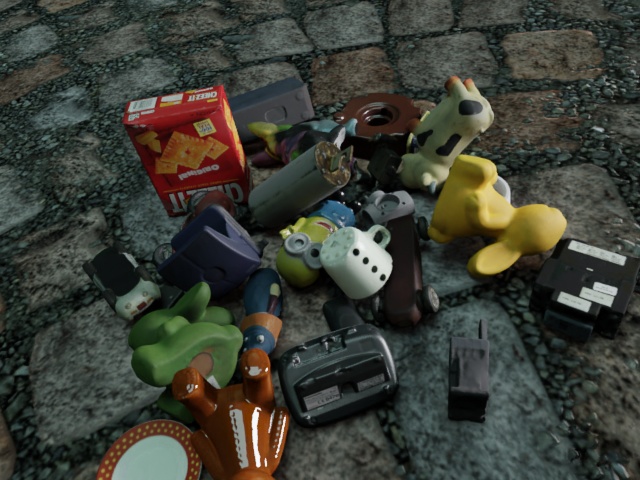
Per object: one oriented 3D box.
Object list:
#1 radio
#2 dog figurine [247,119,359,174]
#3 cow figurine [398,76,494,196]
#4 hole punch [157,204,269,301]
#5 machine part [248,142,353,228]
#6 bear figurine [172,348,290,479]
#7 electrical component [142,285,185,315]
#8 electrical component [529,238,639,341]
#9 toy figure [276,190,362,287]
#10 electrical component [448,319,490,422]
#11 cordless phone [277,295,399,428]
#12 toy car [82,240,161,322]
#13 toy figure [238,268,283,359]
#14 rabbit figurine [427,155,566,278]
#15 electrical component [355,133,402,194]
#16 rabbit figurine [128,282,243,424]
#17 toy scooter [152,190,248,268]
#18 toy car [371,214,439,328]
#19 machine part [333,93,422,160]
[{"bbox_3d":[-0.133,-0.259,1.103,0.230,0.073,0.131,-24,29,-11],"label":"radio"},{"bbox_3d":[-0.048,-0.161,0.982,0.219,0.108,0.191,7,29,24],"label":"dog figurine"},{"bbox_3d":[0.206,-0.159,0.896,0.085,0.195,0.127,-2,53,-47],"label":"cow figurine"},{"bbox_3d":[-0.156,0.028,0.775,0.142,0.115,0.092,-40,15,17],"label":"hole punch"},{"bbox_3d":[-0.036,-0.085,0.852,0.243,0.079,0.079,-30,30,40],"label":"machine part"},{"bbox_3d":[-0.089,0.239,0.585,0.120,0.131,0.196,-14,39,-1],"label":"bear figurine"},{"bbox_3d":[-0.237,0.097,0.826,0.094,0.021,0.063,12,48,29],"label":"electrical component"},{"bbox_3d":[0.349,0.067,0.715,0.115,0.058,0.134,22,54,32],"label":"electrical component"},{"bbox_3d":[0.002,-0.001,0.837,0.082,0.089,0.180,16,43,22],"label":"toy figure"},{"bbox_3d":[0.181,0.150,0.653,0.048,0.074,0.119,2,50,12],"label":"electrical component"},{"bbox_3d":[0.010,0.141,0.709,0.147,0.088,0.184,-19,34,-6],"label":"cordless phone"},{"bbox_3d":[-0.313,0.060,0.843,0.073,0.056,0.202,-40,38,-18],"label":"toy car"},{"bbox_3d":[-0.082,0.108,0.758,0.058,0.064,0.154,10,45,-11],"label":"toy figure"},{"bbox_3d":[0.248,-0.025,0.750,0.173,0.122,0.162,20,86,13],"label":"rabbit figurine"},{"bbox_3d":[0.101,-0.135,0.940,0.045,0.102,0.078,17,29,-22],"label":"electrical component"},{"bbox_3d":[-0.194,0.130,0.723,0.170,0.121,0.159,17,57,45],"label":"rabbit figurine"},{"bbox_3d":[-0.176,-0.006,0.882,0.135,0.075,0.184,12,52,22],"label":"toy scooter"},{"bbox_3d":[0.123,0.042,0.789,0.089,0.053,0.202,-19,39,23],"label":"toy car"},{"bbox_3d":[0.114,-0.225,1.054,0.179,0.056,0.179,-5,45,5],"label":"machine part"}]
